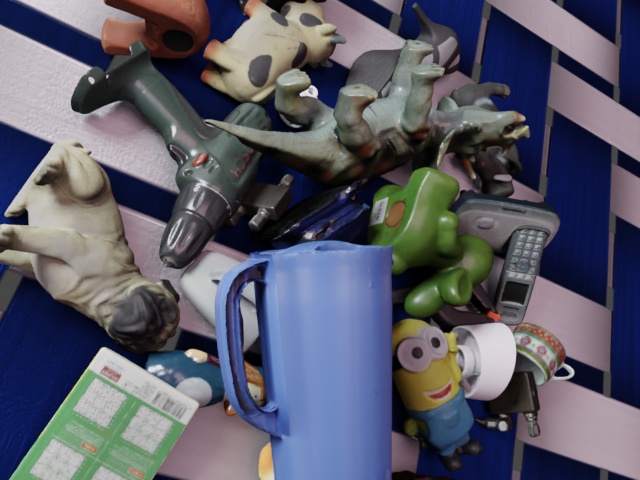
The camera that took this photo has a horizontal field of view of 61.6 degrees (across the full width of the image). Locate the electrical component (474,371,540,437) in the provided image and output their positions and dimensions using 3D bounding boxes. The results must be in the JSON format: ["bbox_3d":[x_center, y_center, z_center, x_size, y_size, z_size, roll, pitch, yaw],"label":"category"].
[{"bbox_3d":[0.247,0.208,0.718,0.045,0.078,0.102,10,75,-48],"label":"electrical component"}]

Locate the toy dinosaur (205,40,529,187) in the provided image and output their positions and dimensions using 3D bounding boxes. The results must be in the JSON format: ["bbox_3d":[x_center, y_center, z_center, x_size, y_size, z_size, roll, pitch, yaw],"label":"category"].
[{"bbox_3d":[0.059,-0.129,0.682,0.405,0.191,0.131,-17,41,-16],"label":"toy dinosaur"}]

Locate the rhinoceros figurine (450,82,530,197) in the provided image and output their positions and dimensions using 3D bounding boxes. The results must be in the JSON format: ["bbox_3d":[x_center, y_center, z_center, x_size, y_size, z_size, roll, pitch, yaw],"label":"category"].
[{"bbox_3d":[0.259,-0.154,0.827,0.112,0.073,0.190,-10,79,-29],"label":"rhinoceros figurine"}]

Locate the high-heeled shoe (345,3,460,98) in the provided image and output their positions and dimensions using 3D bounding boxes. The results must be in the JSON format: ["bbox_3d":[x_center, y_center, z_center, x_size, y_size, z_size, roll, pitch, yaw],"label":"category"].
[{"bbox_3d":[0.127,-0.232,0.806,0.248,0.086,0.145,-57,134,-10],"label":"high-heeled shoe"}]

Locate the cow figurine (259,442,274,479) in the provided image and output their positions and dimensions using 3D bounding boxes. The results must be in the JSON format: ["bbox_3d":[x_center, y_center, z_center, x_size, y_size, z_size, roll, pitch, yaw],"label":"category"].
[{"bbox_3d":[-0.030,0.298,0.553,0.098,0.068,0.167,18,71,-27],"label":"cow figurine"}]

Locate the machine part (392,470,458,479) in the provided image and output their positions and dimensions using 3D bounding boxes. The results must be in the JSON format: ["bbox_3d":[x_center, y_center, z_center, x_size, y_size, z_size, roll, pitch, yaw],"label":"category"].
[{"bbox_3d":[0.128,0.358,0.618,0.179,0.056,0.179,7,73,-23],"label":"machine part"}]

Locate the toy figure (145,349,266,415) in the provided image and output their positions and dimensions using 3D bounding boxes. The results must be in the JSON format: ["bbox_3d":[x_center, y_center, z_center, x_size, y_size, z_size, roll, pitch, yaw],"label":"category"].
[{"bbox_3d":[-0.107,0.152,0.566,0.154,0.064,0.058,13,46,-18],"label":"toy figure"}]

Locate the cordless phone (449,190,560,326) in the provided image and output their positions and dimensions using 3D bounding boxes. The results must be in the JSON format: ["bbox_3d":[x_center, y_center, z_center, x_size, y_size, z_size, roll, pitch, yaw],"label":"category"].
[{"bbox_3d":[0.245,0.026,0.766,0.147,0.089,0.184,9,101,-3],"label":"cordless phone"}]

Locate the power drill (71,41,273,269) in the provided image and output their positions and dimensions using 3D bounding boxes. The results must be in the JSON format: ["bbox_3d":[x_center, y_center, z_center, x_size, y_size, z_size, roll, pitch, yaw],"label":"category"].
[{"bbox_3d":[-0.166,-0.107,0.594,0.207,0.086,0.232,38,55,-5],"label":"power drill"}]

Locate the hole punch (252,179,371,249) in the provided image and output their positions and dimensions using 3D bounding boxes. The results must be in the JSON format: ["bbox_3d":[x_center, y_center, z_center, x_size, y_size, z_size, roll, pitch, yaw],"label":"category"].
[{"bbox_3d":[-0.001,-0.002,0.636,0.142,0.116,0.092,-32,98,-29],"label":"hole punch"}]

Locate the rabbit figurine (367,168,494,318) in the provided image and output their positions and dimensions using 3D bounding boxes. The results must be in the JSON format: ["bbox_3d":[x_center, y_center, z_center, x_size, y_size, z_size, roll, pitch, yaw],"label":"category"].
[{"bbox_3d":[0.154,0.013,0.664,0.170,0.121,0.159,27,57,-24],"label":"rabbit figurine"}]

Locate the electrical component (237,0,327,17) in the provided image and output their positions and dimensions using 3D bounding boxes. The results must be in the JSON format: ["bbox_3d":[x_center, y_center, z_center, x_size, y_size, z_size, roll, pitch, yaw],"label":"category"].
[{"bbox_3d":[-0.037,-0.356,0.720,0.134,0.115,0.058,-16,86,-29],"label":"electrical component"}]

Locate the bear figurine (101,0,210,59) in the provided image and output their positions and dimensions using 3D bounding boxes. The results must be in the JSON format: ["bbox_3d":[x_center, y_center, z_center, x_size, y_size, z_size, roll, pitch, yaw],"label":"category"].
[{"bbox_3d":[-0.184,-0.319,0.637,0.132,0.120,0.196,3,72,-21],"label":"bear figurine"}]

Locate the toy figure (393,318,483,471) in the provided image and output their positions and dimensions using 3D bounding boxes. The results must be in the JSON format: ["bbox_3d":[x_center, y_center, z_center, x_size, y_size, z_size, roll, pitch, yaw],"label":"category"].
[{"bbox_3d":[0.132,0.185,0.660,0.082,0.089,0.180,-27,96,-43],"label":"toy figure"}]

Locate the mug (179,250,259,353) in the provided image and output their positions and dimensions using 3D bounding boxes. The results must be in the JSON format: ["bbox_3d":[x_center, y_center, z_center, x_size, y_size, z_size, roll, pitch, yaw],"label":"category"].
[{"bbox_3d":[-0.098,0.059,0.576,0.107,0.109,0.081,35,73,2],"label":"mug"}]

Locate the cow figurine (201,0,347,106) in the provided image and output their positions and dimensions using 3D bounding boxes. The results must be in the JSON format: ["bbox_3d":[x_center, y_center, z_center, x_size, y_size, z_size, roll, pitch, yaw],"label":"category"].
[{"bbox_3d":[-0.051,-0.248,0.699,0.127,0.085,0.195,36,60,-6],"label":"cow figurine"}]

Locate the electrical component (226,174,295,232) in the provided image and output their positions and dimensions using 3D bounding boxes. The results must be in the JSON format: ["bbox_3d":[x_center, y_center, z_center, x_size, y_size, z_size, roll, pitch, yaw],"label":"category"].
[{"bbox_3d":[-0.070,-0.048,0.645,0.094,0.063,0.021,-57,146,-34],"label":"electrical component"}]

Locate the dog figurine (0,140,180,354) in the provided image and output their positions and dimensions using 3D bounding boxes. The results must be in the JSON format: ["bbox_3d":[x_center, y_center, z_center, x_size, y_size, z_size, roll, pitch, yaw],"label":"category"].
[{"bbox_3d":[-0.215,0.007,0.546,0.190,0.121,0.172,33,66,-29],"label":"dog figurine"}]
